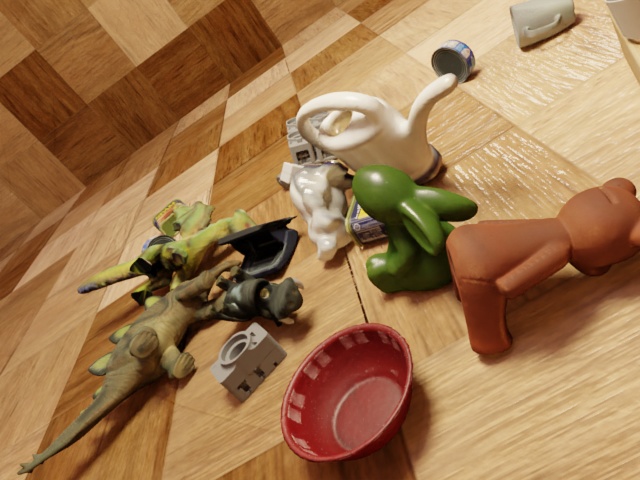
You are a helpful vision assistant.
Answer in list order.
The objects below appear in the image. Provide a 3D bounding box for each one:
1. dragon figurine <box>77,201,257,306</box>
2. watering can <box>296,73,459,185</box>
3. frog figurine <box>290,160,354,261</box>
[{"bbox_3d":[-0.317,0.010,1.108,0.409,0.119,0.249,-6,38,22],"label":"dragon figurine"},{"bbox_3d":[0.109,-0.158,0.796,0.222,0.105,0.348,32,-16,-36],"label":"watering can"},{"bbox_3d":[0.003,-0.043,0.856,0.123,0.161,0.136,10,-14,7],"label":"frog figurine"}]
